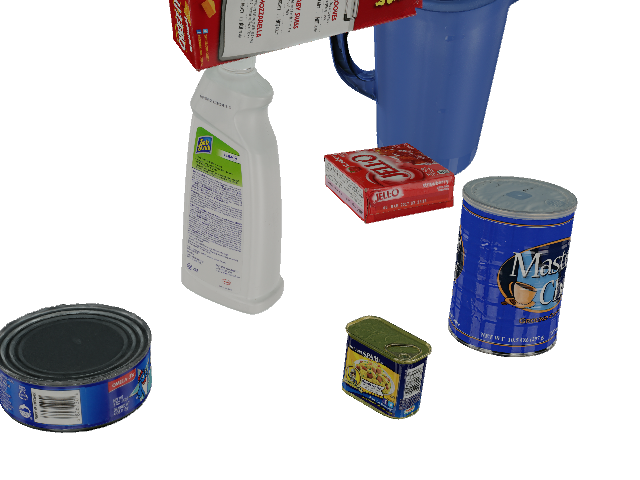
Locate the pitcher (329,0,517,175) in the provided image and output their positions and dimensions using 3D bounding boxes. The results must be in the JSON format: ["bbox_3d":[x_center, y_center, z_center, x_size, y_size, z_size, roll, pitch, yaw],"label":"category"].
[{"bbox_3d":[0.102,-0.177,1.056,0.144,0.243,0.149,-35,58,-26],"label":"pitcher"}]

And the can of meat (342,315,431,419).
[{"bbox_3d":[0.074,0.148,1.233,0.102,0.084,0.057,26,32,37],"label":"can of meat"}]

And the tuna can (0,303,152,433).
[{"bbox_3d":[-0.136,0.069,0.590,0.086,0.034,0.086,1,25,-1],"label":"tuna can"}]

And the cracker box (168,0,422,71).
[{"bbox_3d":[-0.022,-0.248,0.878,0.213,0.164,0.072,-19,43,-18],"label":"cracker box"}]

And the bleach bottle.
[{"bbox_3d":[-0.076,-0.059,0.990,0.103,0.251,0.068,20,33,21],"label":"bleach bottle"}]

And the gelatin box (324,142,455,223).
[{"bbox_3d":[0.052,-0.046,0.820,0.073,0.030,0.089,-10,24,-17],"label":"gelatin box"}]

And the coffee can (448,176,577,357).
[{"bbox_3d":[0.176,0.022,0.987,0.103,0.140,0.103,3,21,-1],"label":"coffee can"}]
